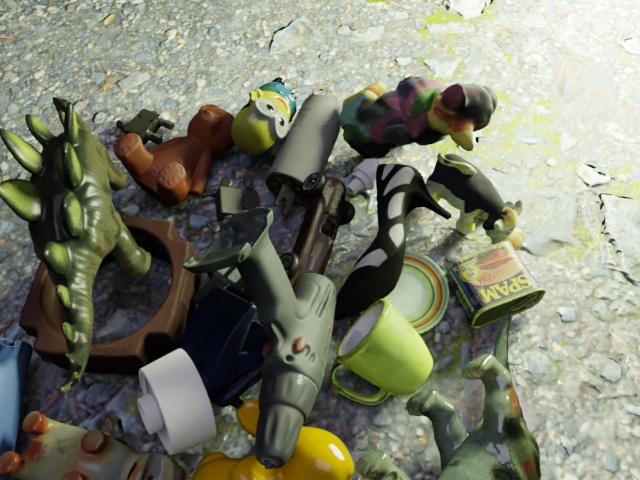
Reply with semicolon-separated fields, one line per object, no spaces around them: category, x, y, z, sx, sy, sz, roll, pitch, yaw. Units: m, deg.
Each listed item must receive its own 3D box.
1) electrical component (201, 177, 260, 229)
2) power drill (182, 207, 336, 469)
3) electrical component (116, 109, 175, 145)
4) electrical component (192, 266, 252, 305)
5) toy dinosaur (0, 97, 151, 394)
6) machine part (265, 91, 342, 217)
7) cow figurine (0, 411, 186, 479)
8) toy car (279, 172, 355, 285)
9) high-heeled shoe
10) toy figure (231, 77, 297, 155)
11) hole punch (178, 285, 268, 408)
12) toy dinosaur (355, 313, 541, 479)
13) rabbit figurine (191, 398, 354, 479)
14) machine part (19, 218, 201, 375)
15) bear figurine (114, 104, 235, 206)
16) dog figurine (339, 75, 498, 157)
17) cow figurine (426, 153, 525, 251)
electrical component;-0.134;-0.050;0.814;0.078;0.045;0.102;1;57;-29
power drill;-0.052;0.083;0.561;0.086;0.207;0.232;-19;27;30
electrical component;-0.302;-0.197;0.923;0.094;0.021;0.063;22;62;17
electrical component;-0.120;0.054;0.745;0.075;0.047;0.119;27;65;19
toy dinosaur;-0.284;-0.026;0.619;0.105;0.198;0.472;-22;58;-6
machine part;-0.021;-0.143;0.841;0.079;0.079;0.243;16;62;13
cow figurine;-0.238;0.259;0.599;0.195;0.127;0.085;3;58;22
toy car;-0.002;-0.002;0.745;0.053;0.089;0.202;-8;50;36
high-heeled shoe;0.066;-0.011;0.735;0.249;0.086;0.145;-40;56;-19
toy figure;-0.084;-0.197;0.859;0.082;0.089;0.180;27;31;-11
hole punch;-0.117;0.125;0.651;0.116;0.092;0.142;-42;33;-23
toy dinosaur;0.160;0.260;0.567;0.405;0.131;0.192;-36;92;-29
rabbit figurine;-0.046;0.257;0.580;0.173;0.121;0.162;-30;37;8
machine part;-0.271;0.073;0.722;0.202;0.087;0.201;3;59;3
bear figurine;-0.198;-0.147;0.829;0.120;0.132;0.196;37;73;10
dog figurine;0.140;-0.175;0.771;0.192;0.108;0.219;-18;20;-8
cow figurine;0.227;-0.055;0.762;0.167;0.098;0.068;39;65;17
